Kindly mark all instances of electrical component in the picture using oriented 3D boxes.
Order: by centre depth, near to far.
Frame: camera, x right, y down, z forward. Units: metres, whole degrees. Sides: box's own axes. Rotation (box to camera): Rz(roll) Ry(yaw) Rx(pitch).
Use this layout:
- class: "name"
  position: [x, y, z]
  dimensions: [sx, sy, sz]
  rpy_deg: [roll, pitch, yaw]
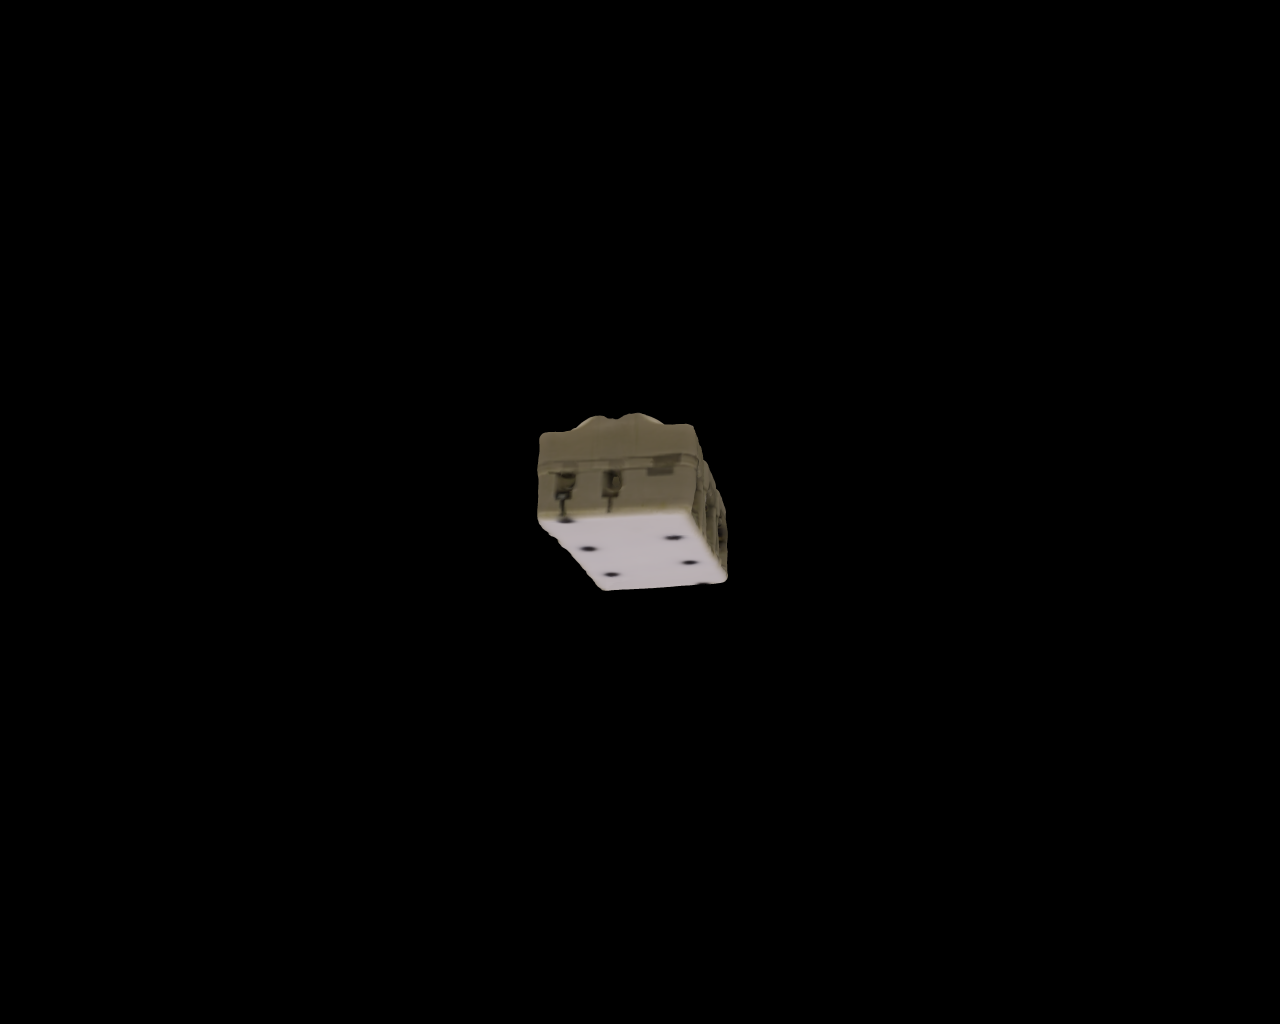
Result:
- class: "electrical component"
  position: [0.001, -0.003, 0.650]
  dimensions: [0.089, 0.062, 0.150]
  rpy_deg: [-4, -20, 11]
